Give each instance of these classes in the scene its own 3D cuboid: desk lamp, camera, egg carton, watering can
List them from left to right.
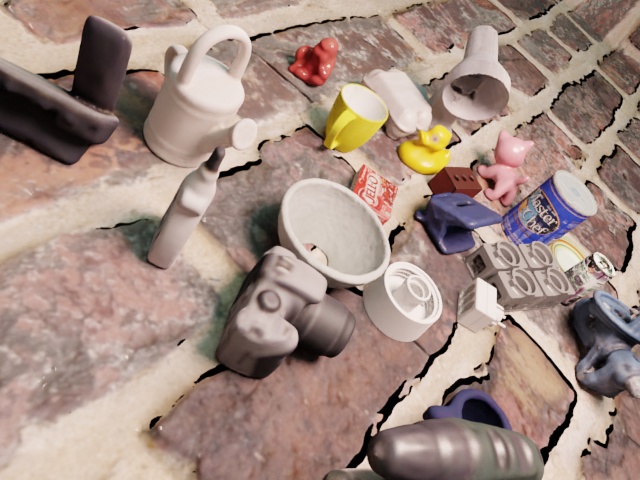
[{"bbox_3d":[-0.142,-0.185,0.728,0.173,0.193,0.101,41,42,-2],"label":"watering can"},{"bbox_3d":[-0.028,0.089,0.658,0.137,0.100,0.143,31,43,-12],"label":"camera"},{"bbox_3d":[0.146,-0.262,1.098,0.107,0.069,0.150,-19,69,-44],"label":"egg carton"},{"bbox_3d":[0.269,-0.299,1.112,0.118,0.213,0.203,24,45,-19],"label":"desk lamp"}]

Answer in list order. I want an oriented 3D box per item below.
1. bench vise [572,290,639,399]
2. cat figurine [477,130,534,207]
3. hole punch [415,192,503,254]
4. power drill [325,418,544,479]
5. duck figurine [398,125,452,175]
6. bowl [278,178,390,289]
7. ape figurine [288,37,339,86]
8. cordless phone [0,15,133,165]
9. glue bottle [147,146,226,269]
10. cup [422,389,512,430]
[{"bbox_3d":[0.522,0.150,0.929,0.122,0.219,0.207,14,49,-28],"label":"bench vise"},{"bbox_3d":[0.380,-0.151,1.146,0.067,0.117,0.127,14,49,-28],"label":"cat figurine"},{"bbox_3d":[0.235,-0.041,0.967,0.109,0.091,0.101,-11,64,-42],"label":"hole punch"},{"bbox_3d":[0.094,0.231,0.552,0.230,0.208,0.075,10,51,-31],"label":"power drill"},{"bbox_3d":[0.208,-0.174,1.060,0.105,0.086,0.077,10,51,-30],"label":"duck figurine"},{"bbox_3d":[0.007,0.003,0.774,0.168,0.074,0.167,20,47,-23],"label":"bowl"},{"bbox_3d":[-0.001,-0.323,1.022,0.076,0.092,0.077,-3,59,-38],"label":"ape figurine"},{"bbox_3d":[-0.285,-0.189,0.631,0.148,0.184,0.094,24,45,-18],"label":"cordless phone"},{"bbox_3d":[-0.141,-0.042,0.627,0.037,0.173,0.078,25,45,-18],"label":"glue bottle"},{"bbox_3d":[0.155,0.233,0.681,0.118,0.094,0.091,23,46,-20],"label":"cup"}]
